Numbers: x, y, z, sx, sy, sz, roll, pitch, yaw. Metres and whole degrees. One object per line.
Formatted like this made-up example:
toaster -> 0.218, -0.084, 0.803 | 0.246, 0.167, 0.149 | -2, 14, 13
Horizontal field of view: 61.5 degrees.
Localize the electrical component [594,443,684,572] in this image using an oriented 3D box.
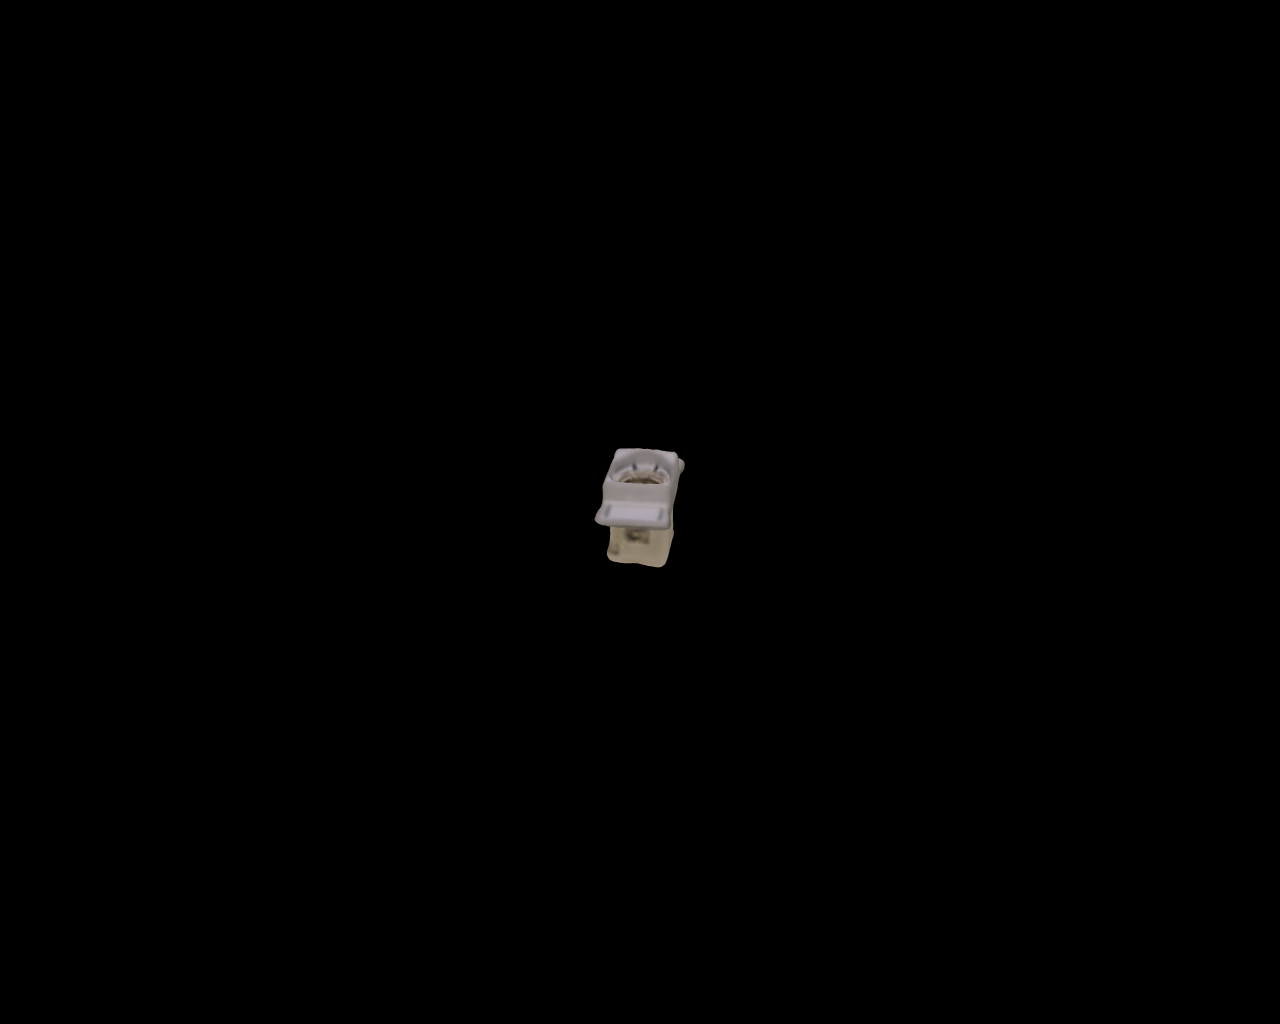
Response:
electrical component -> 0.001, -0.003, 0.650 | 0.042, 0.063, 0.081 | 6, 33, 9
